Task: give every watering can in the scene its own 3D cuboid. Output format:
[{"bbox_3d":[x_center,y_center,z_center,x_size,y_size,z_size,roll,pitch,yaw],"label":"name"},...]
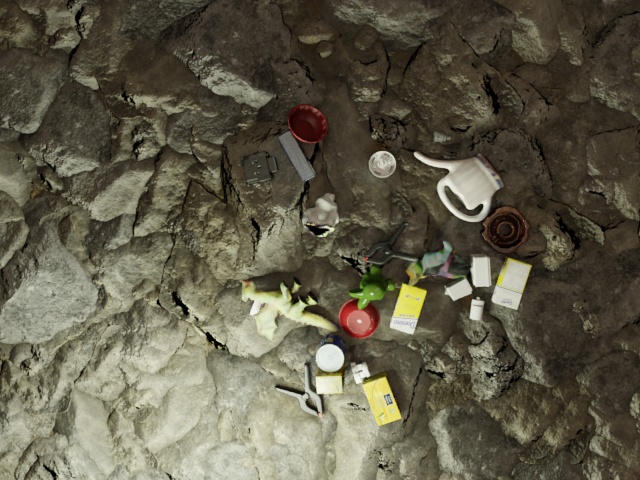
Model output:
[{"bbox_3d":[0.521,-0.236,1.887,0.224,0.104,0.348,-37,89,5],"label":"watering can"}]

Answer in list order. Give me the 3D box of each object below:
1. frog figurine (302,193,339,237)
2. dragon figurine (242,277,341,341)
[{"bbox_3d":[0.006,-0.099,1.960,0.137,0.120,0.163,1,57,14],"label":"frog figurine"},{"bbox_3d":[-0.135,0.285,1.967,0.241,0.124,0.408,-41,101,13],"label":"dragon figurine"}]
